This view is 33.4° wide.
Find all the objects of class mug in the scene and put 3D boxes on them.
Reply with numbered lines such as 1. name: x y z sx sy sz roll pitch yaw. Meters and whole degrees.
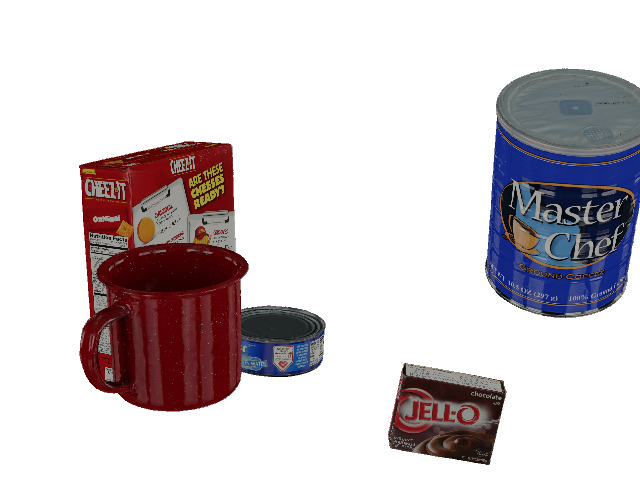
1. mug: -0.098 0.057 0.661 0.093 0.081 0.117 14 23 36

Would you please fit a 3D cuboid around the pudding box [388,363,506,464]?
1. pudding box: 0.136 0.187 1.153 0.113 0.090 0.039 9 21 0

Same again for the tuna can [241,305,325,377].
1. tuna can: -0.039 0.084 0.895 0.086 0.034 0.086 3 15 -1

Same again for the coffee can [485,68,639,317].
1. coffee can: 0.169 -0.033 0.736 0.103 0.140 0.103 -2 37 1

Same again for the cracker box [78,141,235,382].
1. cracker box: -0.155 0.019 1.051 0.072 0.214 0.163 6 15 29
